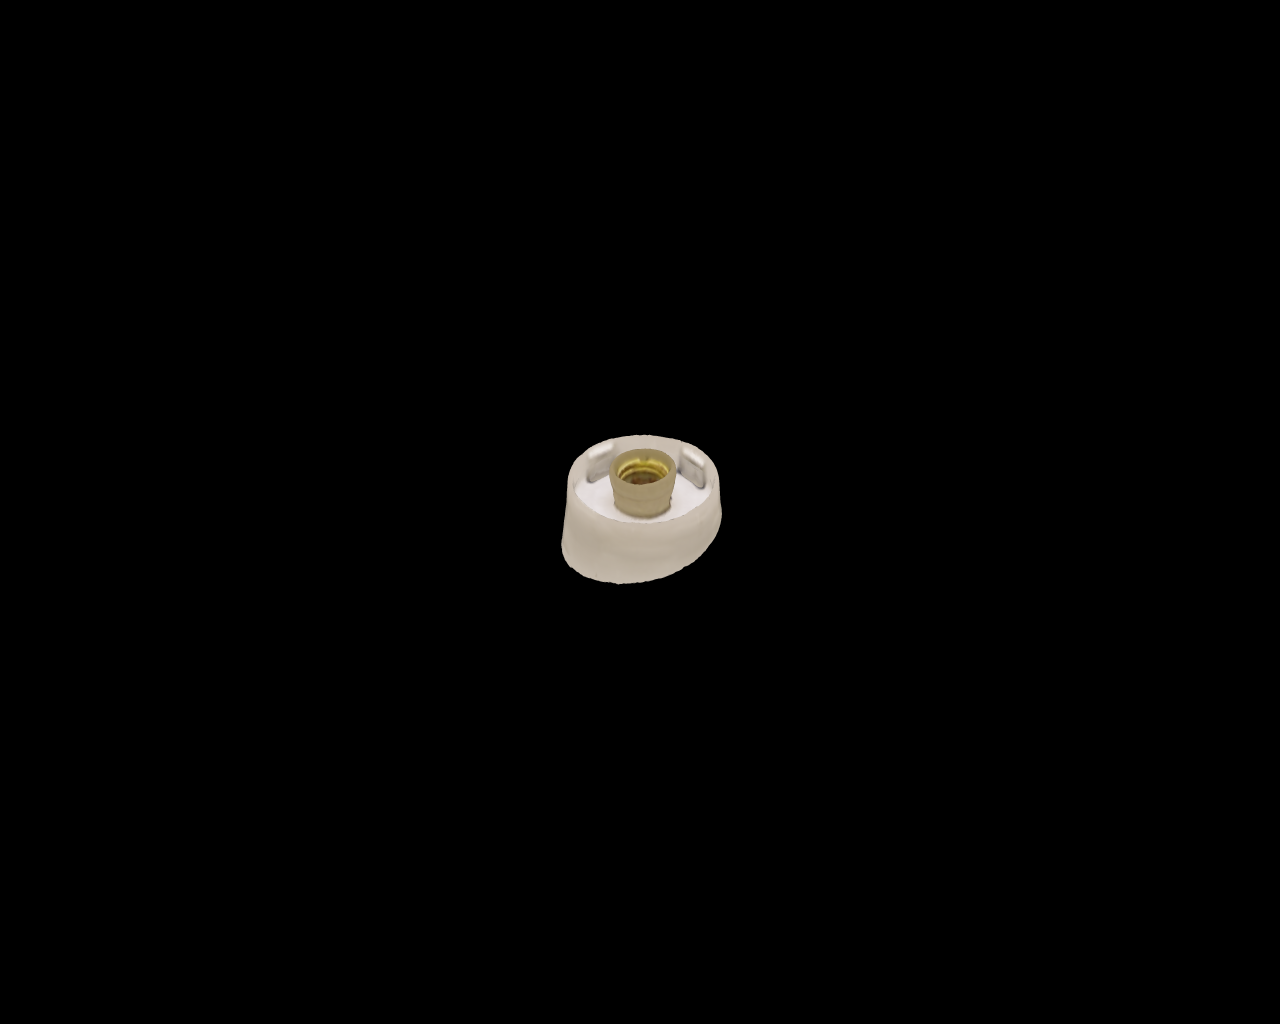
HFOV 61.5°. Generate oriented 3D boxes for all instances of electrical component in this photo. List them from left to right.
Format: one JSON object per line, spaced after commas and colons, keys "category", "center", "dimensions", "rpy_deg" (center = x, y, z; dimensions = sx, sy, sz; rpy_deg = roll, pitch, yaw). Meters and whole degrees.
{"category": "electrical component", "center": [0.001, -0.003, 0.650], "dimensions": [0.099, 0.064, 0.099], "rpy_deg": [0, 38, 0]}
